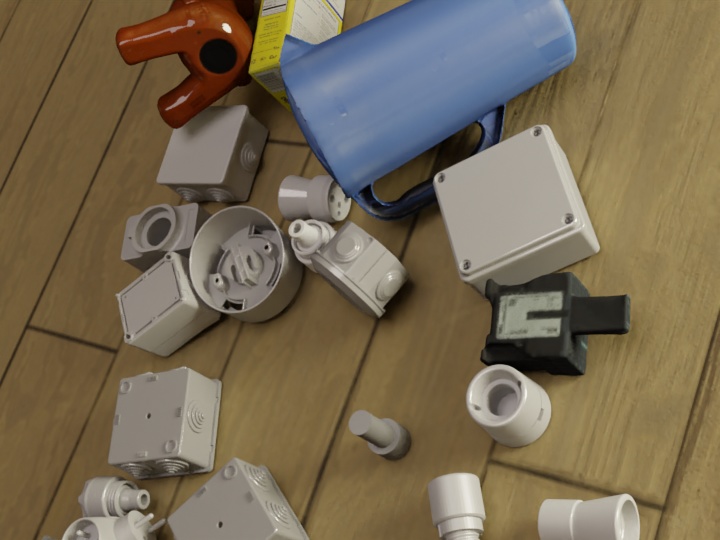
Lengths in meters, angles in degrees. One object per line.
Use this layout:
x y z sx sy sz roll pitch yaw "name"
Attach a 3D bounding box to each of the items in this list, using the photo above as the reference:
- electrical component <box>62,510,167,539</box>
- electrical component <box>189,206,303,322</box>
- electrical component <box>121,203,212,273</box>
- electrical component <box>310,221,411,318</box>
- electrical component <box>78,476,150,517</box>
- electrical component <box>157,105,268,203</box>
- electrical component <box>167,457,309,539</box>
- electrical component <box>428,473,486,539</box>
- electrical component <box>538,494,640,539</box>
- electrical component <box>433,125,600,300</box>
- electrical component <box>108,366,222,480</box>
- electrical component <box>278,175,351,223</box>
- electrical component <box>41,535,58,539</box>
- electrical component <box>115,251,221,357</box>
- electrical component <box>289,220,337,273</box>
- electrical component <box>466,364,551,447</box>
-0.205 0.236 0.938 0.079 0.077 0.044 -35 53 11 "electrical component"
-0.105 -0.003 1.003 0.099 0.064 0.099 -14 61 25 "electrical component"
-0.189 -0.030 1.073 0.089 0.056 0.050 -9 62 27 "electrical component"
0.000 0.000 0.929 0.051 0.080 0.080 -49 52 -5 "electrical component"
-0.222 0.210 0.982 0.062 0.043 0.043 -7 64 27 "electrical component"
-0.148 -0.117 1.096 0.100 0.048 0.099 3 69 32 "electrical component"
-0.105 0.218 0.903 0.100 0.048 0.099 -43 52 6 "electrical component"
0.075 0.190 0.813 0.040 0.040 0.078 -20 58 22 "electrical component"
0.161 0.181 0.766 0.065 0.044 0.044 -7 64 34 "electrical component"
0.127 -0.047 0.889 0.109 0.056 0.108 -25 56 19 "electrical component"
-0.180 0.140 0.987 0.100 0.048 0.099 -11 61 27 "electrical component"
-0.042 -0.067 1.009 0.055 0.045 0.045 3 69 32 "electrical component"
-0.242 0.315 0.930 0.150 0.062 0.089 34 87 38 "electrical component"
-0.187 0.039 1.039 0.096 0.061 0.061 -36 53 21 "electrical component"
-0.042 -0.025 0.977 0.043 0.062 0.043 -14 61 25 "electrical component"
0.113 0.103 0.829 0.055 0.047 0.055 -14 61 25 "electrical component"
